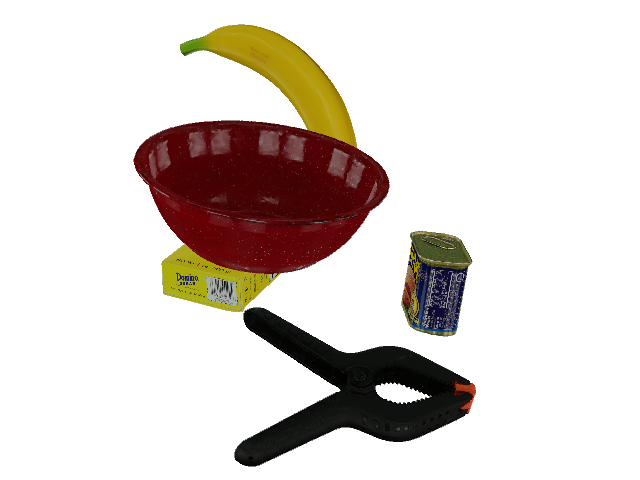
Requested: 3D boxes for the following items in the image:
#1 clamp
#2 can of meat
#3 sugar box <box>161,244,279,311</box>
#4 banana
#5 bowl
[{"bbox_3d":[0.026,0.134,0.904,0.210,0.036,0.164,10,43,0],"label":"clamp"},{"bbox_3d":[0.122,0.046,1.145,0.057,0.084,0.102,6,18,-5],"label":"can of meat"},{"bbox_3d":[-0.084,0.011,1.135,0.093,0.048,0.176,12,31,20],"label":"sugar box"},{"bbox_3d":[-0.028,-0.125,0.891,0.198,0.069,0.037,41,2,19],"label":"banana"},{"bbox_3d":[-0.039,-0.024,0.683,0.162,0.055,0.162,6,25,-3],"label":"bowl"}]
